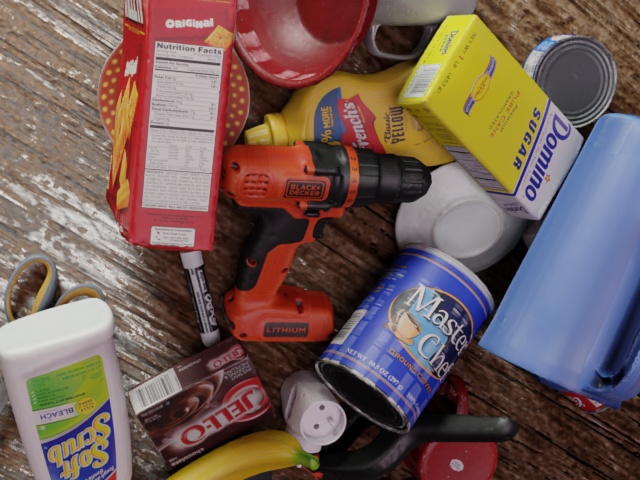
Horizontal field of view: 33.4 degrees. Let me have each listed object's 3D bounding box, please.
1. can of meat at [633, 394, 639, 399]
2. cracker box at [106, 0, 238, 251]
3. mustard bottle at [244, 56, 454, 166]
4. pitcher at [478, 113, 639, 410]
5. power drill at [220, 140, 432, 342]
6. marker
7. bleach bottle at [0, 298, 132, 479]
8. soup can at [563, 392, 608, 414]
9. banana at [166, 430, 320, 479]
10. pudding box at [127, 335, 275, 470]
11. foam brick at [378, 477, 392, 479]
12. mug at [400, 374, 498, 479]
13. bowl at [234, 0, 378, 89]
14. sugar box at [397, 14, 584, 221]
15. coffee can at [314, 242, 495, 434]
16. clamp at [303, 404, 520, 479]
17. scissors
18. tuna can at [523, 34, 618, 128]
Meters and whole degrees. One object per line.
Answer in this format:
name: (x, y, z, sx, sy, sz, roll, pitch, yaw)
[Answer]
can of meat: (0.364, 0.133, 1.031, 0.101, 0.084, 0.057, -8, 107, -35)
cracker box: (-0.119, -0.113, 0.820, 0.072, 0.164, 0.214, 2, 103, -17)
mustard bottle: (0.028, -0.103, 0.942, 0.191, 0.058, 0.096, -10, 114, -12)
pitcher: (0.252, 0.019, 0.929, 0.149, 0.144, 0.243, 25, 92, 22)
power drill: (-0.006, 0.001, 0.932, 0.184, 0.057, 0.188, 3, 122, -16)
marker: (-0.105, 0.065, 0.971, 0.020, 0.020, 0.121, -15, 107, -11)
bleach bottle: (-0.206, 0.182, 0.943, 0.102, 0.068, 0.251, -16, 116, -14)
soup can: (0.251, 0.115, 1.055, 0.102, 0.068, 0.068, 43, 90, -20)
banana: (-0.096, 0.217, 0.959, 0.198, 0.069, 0.037, -26, 105, 4)
pudding box: (-0.106, 0.147, 0.966, 0.113, 0.039, 0.090, -25, 132, -6)
foam brick: (0.055, 0.274, 1.038, 0.053, 0.078, 0.051, -2, 106, -15)
mug: (0.123, 0.188, 1.031, 0.093, 0.081, 0.117, 8, 102, -17)
bowl: (-0.006, -0.205, 0.877, 0.055, 0.162, 0.162, -10, 110, -48)
sugar box: (0.152, -0.103, 0.925, 0.176, 0.048, 0.093, 38, 77, -30)
coffee can: (0.077, 0.087, 0.960, 0.102, 0.103, 0.140, 46, 69, -21)
clamp: (0.079, 0.169, 0.989, 0.210, 0.165, 0.036, -37, 125, 6)
scissors: (-0.250, 0.111, 0.945, 0.096, 0.016, 0.202, 10, 102, -17)
tuna can: (0.232, -0.149, 0.999, 0.086, 0.034, 0.086, -4, 105, -14)
